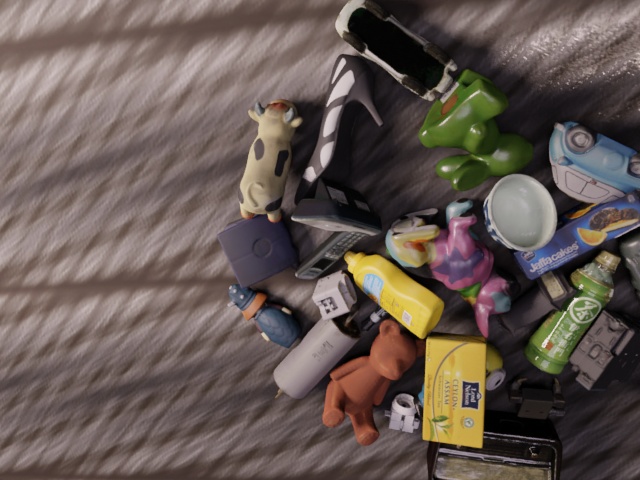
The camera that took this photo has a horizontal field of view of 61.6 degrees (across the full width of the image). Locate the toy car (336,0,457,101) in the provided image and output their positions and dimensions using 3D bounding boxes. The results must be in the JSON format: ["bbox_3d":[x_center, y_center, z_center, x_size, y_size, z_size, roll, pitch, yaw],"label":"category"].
[{"bbox_3d":[0.116,-0.293,0.823,0.202,0.056,0.073,37,105,2],"label":"toy car"}]

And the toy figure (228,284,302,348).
[{"bbox_3d":[-0.104,0.135,0.982,0.154,0.064,0.058,39,145,0],"label":"toy figure"}]

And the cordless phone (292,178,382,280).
[{"bbox_3d":[-0.002,-0.002,0.892,0.184,0.146,0.089,-46,55,26],"label":"cordless phone"}]

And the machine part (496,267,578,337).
[{"bbox_3d":[0.359,0.103,0.905,0.039,0.084,0.139,24,122,-33],"label":"machine part"}]

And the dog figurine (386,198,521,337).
[{"bbox_3d":[0.223,0.056,0.890,0.192,0.108,0.219,-17,106,11],"label":"dog figurine"}]

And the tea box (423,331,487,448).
[{"bbox_3d":[0.223,0.243,0.886,0.098,0.068,0.169,1,91,17],"label":"tea box"}]

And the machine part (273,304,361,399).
[{"bbox_3d":[-0.006,0.208,0.979,0.079,0.079,0.243,40,108,-5],"label":"machine part"}]

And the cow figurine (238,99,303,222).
[{"bbox_3d":[-0.081,-0.136,0.861,0.086,0.127,0.195,13,77,1],"label":"cow figurine"}]

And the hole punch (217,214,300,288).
[{"bbox_3d":[-0.108,0.011,0.933,0.116,0.092,0.142,-22,99,10],"label":"hole punch"}]

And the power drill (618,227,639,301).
[{"bbox_3d":[0.606,0.049,0.852,0.207,0.086,0.232,-37,95,24],"label":"power drill"}]

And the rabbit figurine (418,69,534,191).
[{"bbox_3d":[0.249,-0.148,0.822,0.170,0.121,0.159,34,106,-18],"label":"rabbit figurine"}]

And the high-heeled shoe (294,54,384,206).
[{"bbox_3d":[0.006,-0.177,0.879,0.248,0.086,0.145,-43,67,31],"label":"high-heeled shoe"}]

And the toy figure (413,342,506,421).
[{"bbox_3d":[0.244,0.251,0.956,0.180,0.082,0.089,-38,94,19],"label":"toy figure"}]

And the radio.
[{"bbox_3d":[0.318,0.388,0.988,0.230,0.073,0.131,4,107,6],"label":"radio"}]

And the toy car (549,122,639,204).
[{"bbox_3d":[0.409,-0.108,0.804,0.162,0.109,0.102,34,115,16],"label":"toy car"}]

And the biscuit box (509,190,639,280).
[{"bbox_3d":[0.410,-0.012,0.864,0.203,0.063,0.059,-32,99,15],"label":"biscuit box"}]

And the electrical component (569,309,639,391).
[{"bbox_3d":[0.480,0.187,0.888,0.115,0.058,0.134,11,112,-34],"label":"electrical component"}]

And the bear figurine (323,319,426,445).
[{"bbox_3d":[0.103,0.247,0.953,0.120,0.132,0.196,37,114,-21],"label":"bear figurine"}]

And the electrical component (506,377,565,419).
[{"bbox_3d":[0.389,0.282,0.965,0.102,0.045,0.078,-1,134,11],"label":"electrical component"}]
